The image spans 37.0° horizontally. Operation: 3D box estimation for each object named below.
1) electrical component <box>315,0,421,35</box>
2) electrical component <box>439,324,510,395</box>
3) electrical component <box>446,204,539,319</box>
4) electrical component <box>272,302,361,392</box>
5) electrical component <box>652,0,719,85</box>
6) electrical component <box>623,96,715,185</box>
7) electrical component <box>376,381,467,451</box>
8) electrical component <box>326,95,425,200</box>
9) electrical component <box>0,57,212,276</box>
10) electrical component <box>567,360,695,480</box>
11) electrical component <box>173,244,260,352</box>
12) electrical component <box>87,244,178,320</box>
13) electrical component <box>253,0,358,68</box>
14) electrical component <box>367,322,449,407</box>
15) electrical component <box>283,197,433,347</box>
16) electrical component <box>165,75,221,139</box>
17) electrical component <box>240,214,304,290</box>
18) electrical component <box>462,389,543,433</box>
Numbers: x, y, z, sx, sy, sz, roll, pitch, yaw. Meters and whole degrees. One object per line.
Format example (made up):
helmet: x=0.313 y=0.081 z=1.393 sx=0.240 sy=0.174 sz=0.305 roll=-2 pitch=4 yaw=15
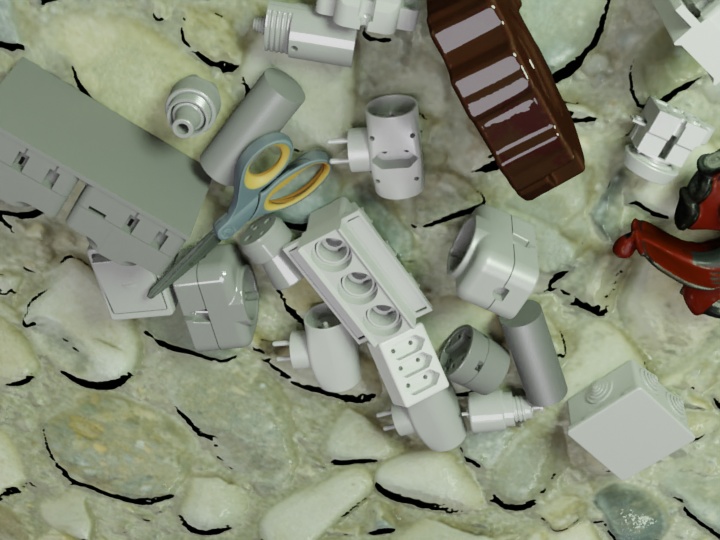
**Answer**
electrical component: x=0.009 y=-0.217 z=0.809 sx=0.078 sy=0.058 sz=0.057 roll=11 pitch=128 yaw=-1
electrical component: x=0.108 y=0.086 z=1.015 sx=0.047 sy=0.055 sz=0.055 roll=29 pitch=122 yaw=-19
electrical component: x=0.113 y=-0.010 z=0.921 sx=0.059 sy=0.095 sz=0.053 roll=23 pitch=124 yaw=-11
electrical component: x=-0.043 y=0.075 z=1.026 sx=0.079 sy=0.044 sz=0.077 roll=-5 pitch=124 yaw=9
electrical component: x=0.251 y=-0.191 z=0.766 sx=0.079 sy=0.121 sz=0.063 roll=38 pitch=118 yaw=-20
electrical component: x=0.246 y=-0.103 z=0.875 sx=0.066 sy=0.048 sz=0.055 roll=21 pitch=116 yaw=-9
electrical component: x=0.056 y=0.141 z=1.063 sx=0.079 sy=0.044 sz=0.077 roll=-16 pitch=122 yaw=16
electrical component: x=0.012 y=-0.101 z=0.898 sx=0.079 sy=0.043 sz=0.077 roll=-3 pitch=125 yaw=8
electrical component: x=-0.226 y=-0.083 z=0.895 sx=0.186 sy=0.105 sz=0.060 roll=31 pitch=122 yaw=-16
electrical component: x=0.260 y=0.144 z=1.044 sx=0.100 sy=0.048 sz=0.100 roll=40 pitch=119 yaw=-21
electrical component: x=-0.129 y=0.026 z=0.993 sx=0.059 sy=0.053 sz=0.095 roll=-6 pitch=124 yaw=10
electrical component: x=-0.202 y=0.005 z=0.981 sx=0.062 sy=0.061 sz=0.096 roll=-5 pitch=124 yaw=9
electrical component: x=-0.043 y=-0.187 z=0.844 sx=0.081 sy=0.043 sz=0.043 roll=9 pitch=125 yaw=-1
electrical component: x=0.039 y=0.088 z=1.014 sx=0.047 sy=0.077 sz=0.065 roll=-25 pitch=95 yaw=-16
electrical component: x=0.000 y=0.000 z=0.958 sx=0.079 sy=0.063 sz=0.121 roll=-26 pitch=119 yaw=21
electrical component: x=-0.139 y=-0.130 z=0.881 sx=0.043 sy=0.062 sz=0.043 roll=3 pitch=125 yaw=4
electrical component: x=-0.075 y=-0.016 z=0.965 sx=0.045 sy=0.045 sz=0.055 roll=-27 pitch=118 yaw=22
electrical component: x=0.140 y=0.137 z=1.055 sx=0.078 sy=0.040 sz=0.040 roll=-6 pitch=124 yaw=10
